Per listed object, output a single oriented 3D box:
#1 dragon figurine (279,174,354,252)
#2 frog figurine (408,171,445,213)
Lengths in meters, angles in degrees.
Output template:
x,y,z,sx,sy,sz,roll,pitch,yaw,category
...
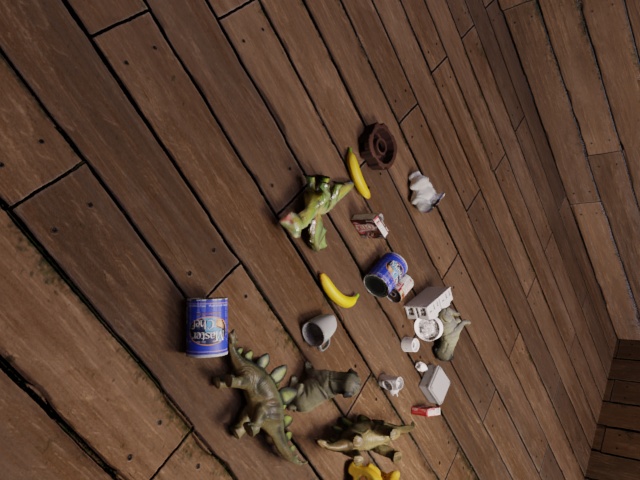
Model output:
x,y,z,sx,sy,sz,roll,pitch,yaw,category
0.005,-0.083,1.647,0.411,0.123,0.241,-3,106,-60,dragon figurine
0.406,-0.191,2.069,0.160,0.120,0.139,40,60,8,frog figurine
